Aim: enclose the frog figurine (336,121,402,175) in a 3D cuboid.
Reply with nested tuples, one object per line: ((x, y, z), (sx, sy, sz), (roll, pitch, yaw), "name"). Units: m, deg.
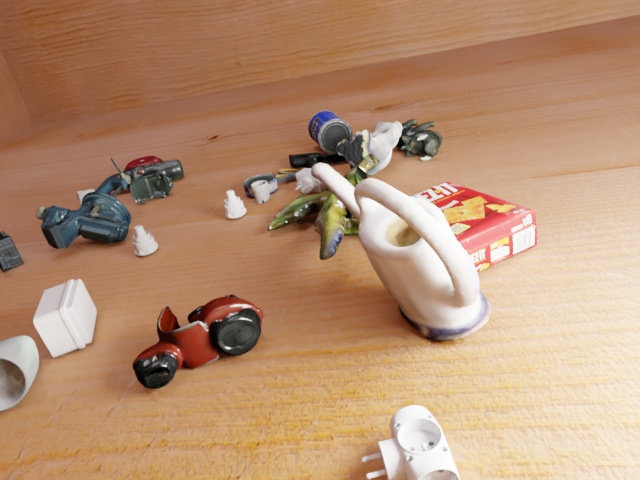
((0.142, -0.225, 1.261), (0.161, 0.124, 0.134), (-16, -23, -38), "frog figurine")

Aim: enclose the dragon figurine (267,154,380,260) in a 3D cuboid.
((0.003, -0.051, 1.018), (0.241, 0.121, 0.418), (-17, 17, 34), "dragon figurine")

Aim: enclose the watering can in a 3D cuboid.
((0.103, 0.003, 0.691), (0.104, 0.220, 0.352), (-36, 29, -7), "watering can")
